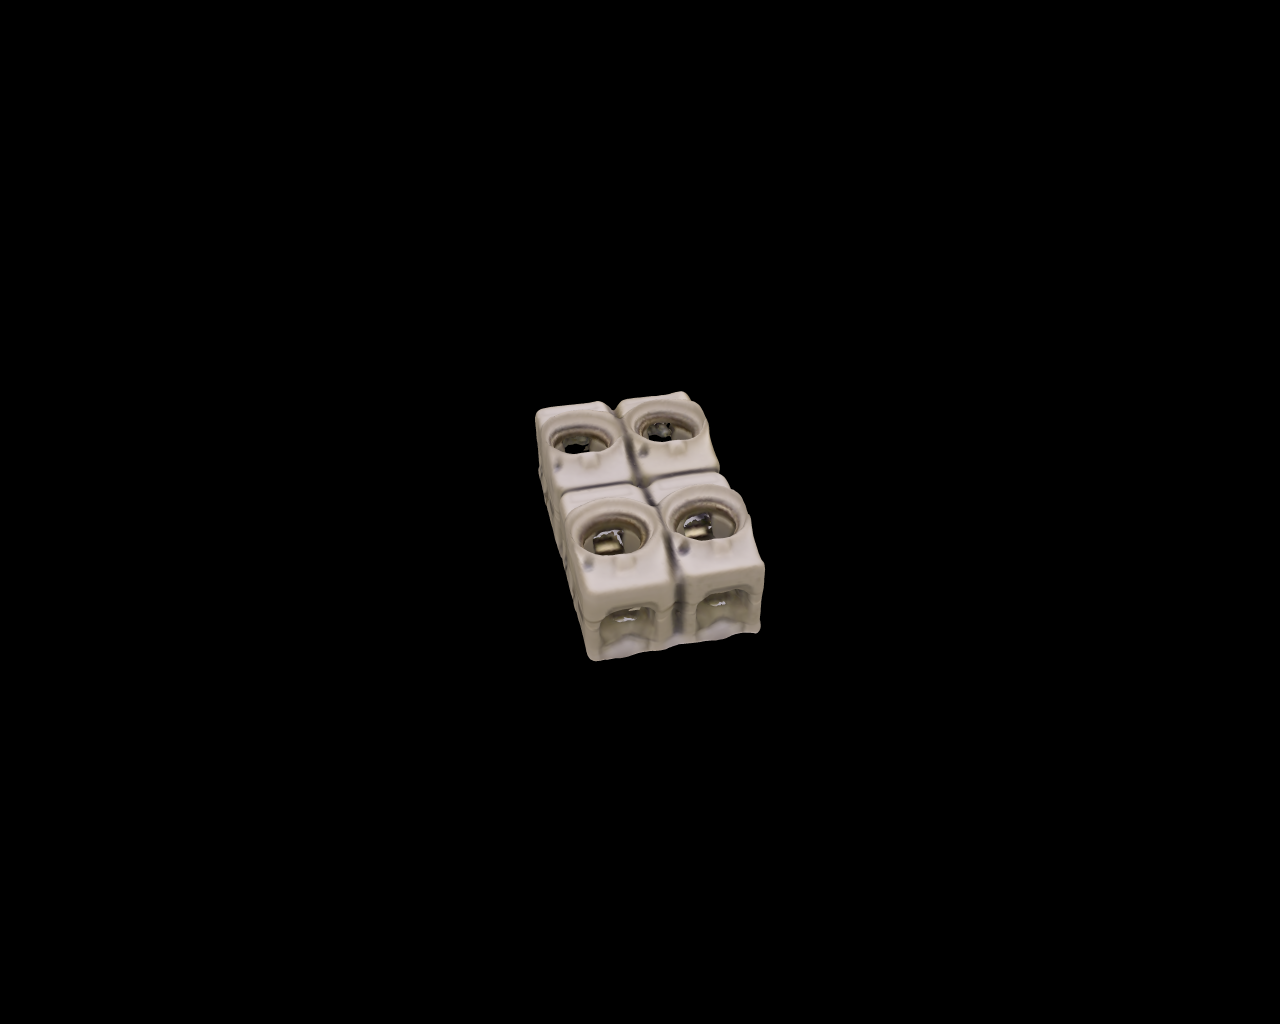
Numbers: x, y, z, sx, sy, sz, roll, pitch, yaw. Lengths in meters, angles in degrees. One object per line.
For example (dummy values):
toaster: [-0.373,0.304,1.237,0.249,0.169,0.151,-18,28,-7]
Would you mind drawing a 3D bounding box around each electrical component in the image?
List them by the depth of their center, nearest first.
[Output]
electrical component: [0.001,-0.003,0.650,0.105,0.060,0.186,-8,40,-10]
